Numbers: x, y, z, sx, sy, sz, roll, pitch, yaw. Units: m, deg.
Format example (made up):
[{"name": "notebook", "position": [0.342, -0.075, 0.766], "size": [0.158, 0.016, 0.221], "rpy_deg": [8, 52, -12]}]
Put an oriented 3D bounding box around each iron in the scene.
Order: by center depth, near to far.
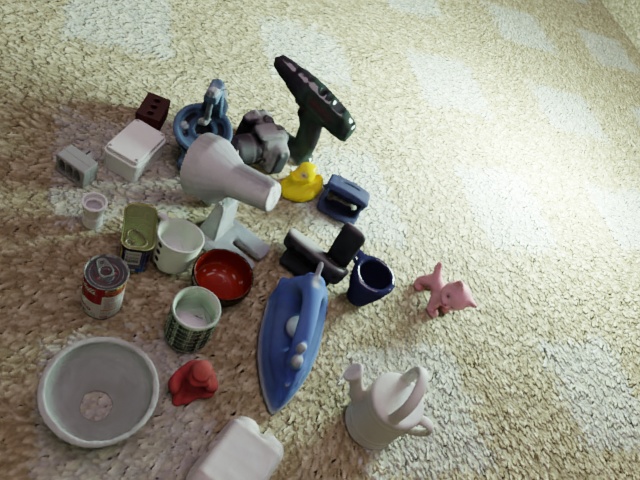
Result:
[{"name": "iron", "position": [-0.038, 0.164, 1.008], "size": [0.119, 0.141, 0.258], "rpy_deg": [20, 49, -12]}]

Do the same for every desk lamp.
[{"name": "desk lamp", "position": [-0.167, -0.071, 1.075], "size": [0.203, 0.213, 0.118], "rpy_deg": [36, 48, 3]}]

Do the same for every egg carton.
[{"name": "egg carton", "position": [-0.129, 0.347, 0.872], "size": [0.107, 0.069, 0.150], "rpy_deg": [37, 48, 3]}]

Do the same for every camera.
[{"name": "camera", "position": [-0.150, -0.224, 1.276], "size": [0.137, 0.100, 0.143], "rpy_deg": [-14, 63, -34]}]

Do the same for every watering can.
[{"name": "watering can", "position": [0.117, 0.274, 0.966], "size": [0.173, 0.194, 0.101], "rpy_deg": [16, 50, -15]}]

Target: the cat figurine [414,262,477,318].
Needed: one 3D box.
[{"name": "cat figurine", "position": [0.273, 0.107, 1.224], "size": [0.067, 0.117, 0.127], "rpy_deg": [-9, 60, -31]}]

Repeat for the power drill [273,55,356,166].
[{"name": "power drill", "position": [-0.037, -0.278, 1.302], "size": [0.229, 0.208, 0.076], "rpy_deg": [35, 48, 2]}]

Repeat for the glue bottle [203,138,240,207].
[{"name": "glue bottle", "position": [-0.188, -0.141, 1.145], "size": [0.037, 0.173, 0.078], "rpy_deg": [39, 48, 6]}]

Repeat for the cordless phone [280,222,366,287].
[{"name": "cordless phone", "position": [0.010, 0.004, 1.126], "size": [0.147, 0.185, 0.094], "rpy_deg": [35, 48, 2]}]

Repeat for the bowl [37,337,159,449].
[{"name": "bowl", "position": [-0.329, 0.234, 0.854], "size": [0.168, 0.074, 0.167], "rpy_deg": [14, 50, -17]}]

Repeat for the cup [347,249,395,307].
[{"name": "cup", "position": [0.086, 0.083, 1.164], "size": [0.092, 0.095, 0.117], "rpy_deg": [-17, 64, -35]}]

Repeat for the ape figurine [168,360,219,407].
[{"name": "ape figurine", "position": [-0.198, 0.222, 0.918], "size": [0.078, 0.092, 0.076], "rpy_deg": [25, 48, -7]}]

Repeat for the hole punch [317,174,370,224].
[{"name": "hole punch", "position": [0.058, -0.105, 1.296], "size": [0.109, 0.091, 0.101], "rpy_deg": [28, 48, -5]}]

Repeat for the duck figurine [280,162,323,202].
[{"name": "duck figurine", "position": [-0.033, -0.139, 1.280], "size": [0.105, 0.086, 0.077], "rpy_deg": [-12, 61, -33]}]

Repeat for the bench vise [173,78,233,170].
[{"name": "bench vise", "position": [-0.238, -0.268, 1.186], "size": [0.122, 0.219, 0.207], "rpy_deg": [8, 52, -21]}]
